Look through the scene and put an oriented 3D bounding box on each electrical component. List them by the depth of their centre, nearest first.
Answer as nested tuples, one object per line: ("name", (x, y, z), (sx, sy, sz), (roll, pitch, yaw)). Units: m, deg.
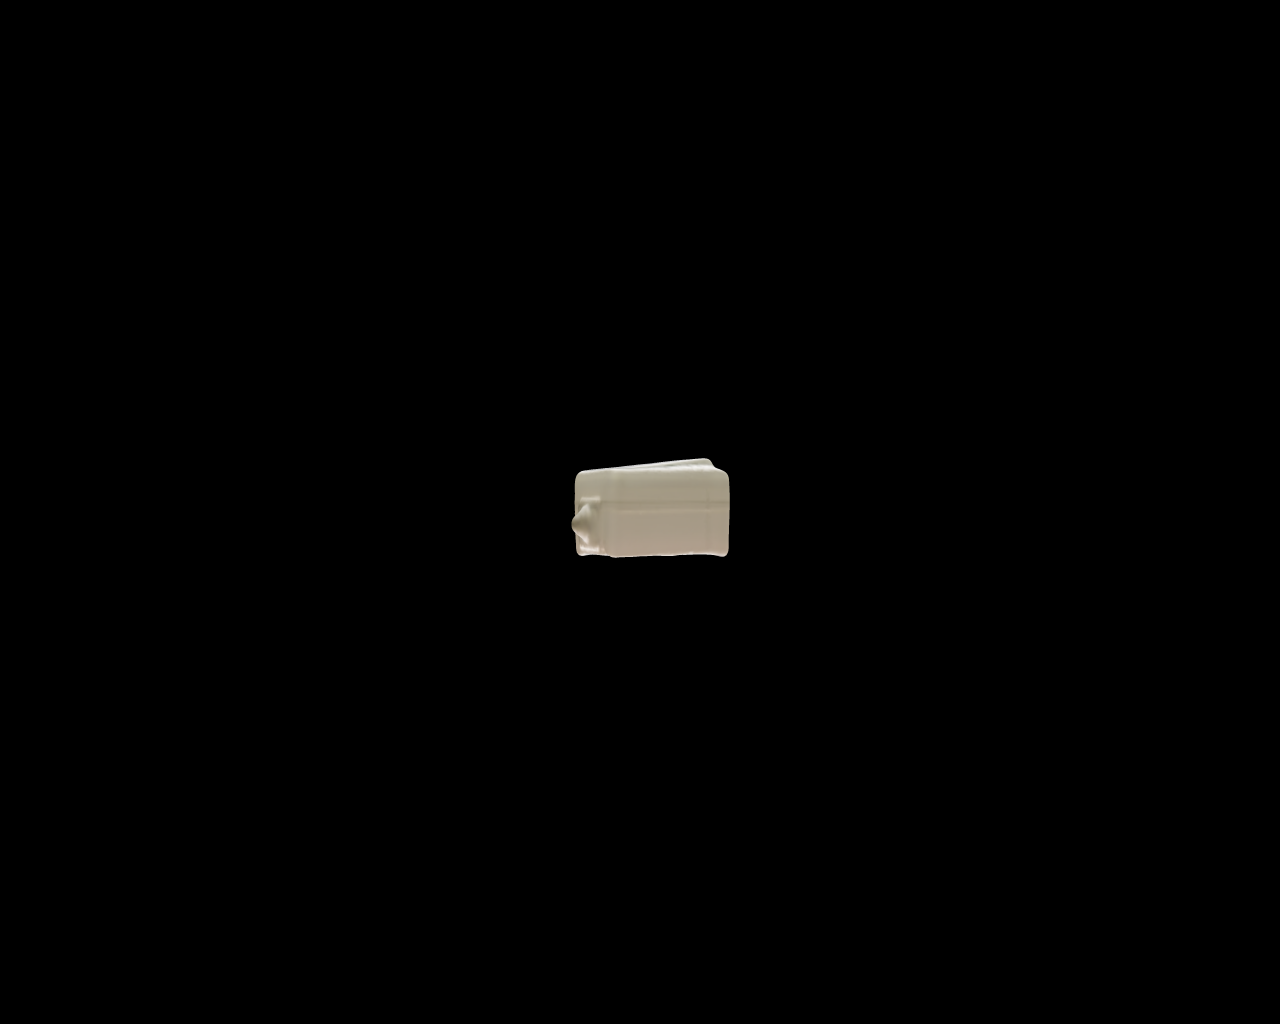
("electrical component", (0.001, -0.003, 0.650), (0.096, 0.061, 0.061), (0, 0, -25))
